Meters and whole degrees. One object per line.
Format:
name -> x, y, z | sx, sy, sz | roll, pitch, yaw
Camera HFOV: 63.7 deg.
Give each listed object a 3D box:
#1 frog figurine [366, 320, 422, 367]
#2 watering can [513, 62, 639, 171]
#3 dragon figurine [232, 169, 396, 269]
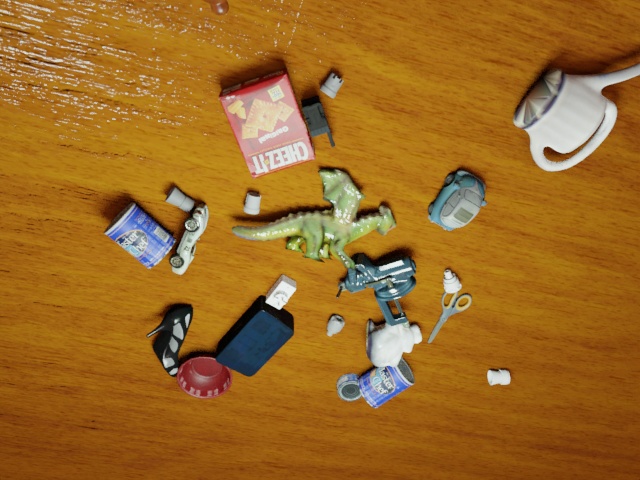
frog figurine -> 0.212, 0.296, 1.475 | 0.159, 0.123, 0.137 | 1, 91, 8
watering can -> 0.600, -0.323, 1.191 | 0.223, 0.106, 0.342 | 25, 114, -15
dragon figurine -> 0.004, -0.066, 1.311 | 0.409, 0.123, 0.241 | 16, 97, -13
